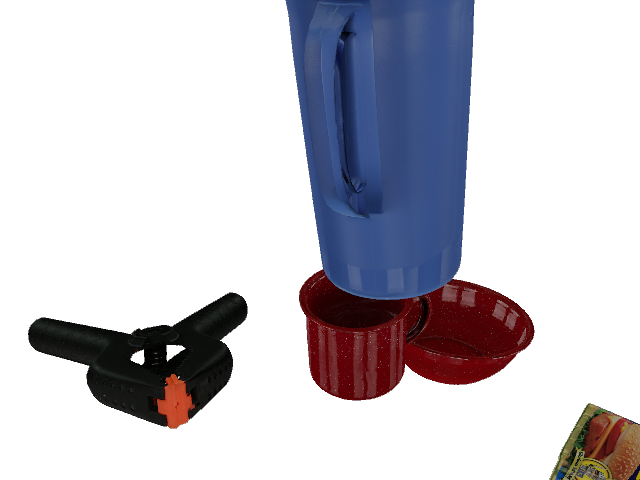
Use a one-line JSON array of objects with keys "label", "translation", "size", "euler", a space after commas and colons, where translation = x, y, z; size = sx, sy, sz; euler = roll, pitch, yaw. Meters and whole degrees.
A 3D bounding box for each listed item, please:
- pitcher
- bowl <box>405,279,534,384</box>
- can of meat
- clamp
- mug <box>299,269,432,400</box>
[{"label": "pitcher", "translation": [0.043, -0.078, 0.767], "size": [0.149, 0.243, 0.145], "euler": [-14, 29, -17]}, {"label": "bowl", "translation": [0.131, 0.098, 1.080], "size": [0.162, 0.055, 0.162], "euler": [5, 26, -3]}, {"label": "can of meat", "translation": [0.219, 0.176, 0.785], "size": [0.084, 0.057, 0.101], "euler": [22, 39, 23]}, {"label": "clamp", "translation": [-0.105, 0.076, 0.733], "size": [0.164, 0.036, 0.210], "euler": [-10, 14, -21]}, {"label": "mug", "translation": [0.041, 0.074, 0.889], "size": [0.117, 0.081, 0.093], "euler": [-19, 38, -23]}]
